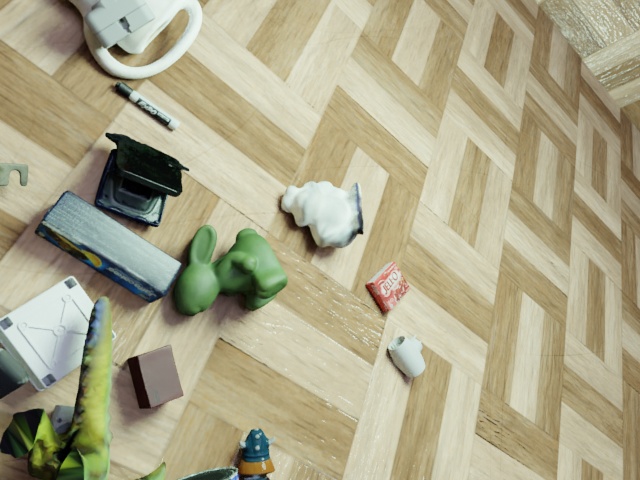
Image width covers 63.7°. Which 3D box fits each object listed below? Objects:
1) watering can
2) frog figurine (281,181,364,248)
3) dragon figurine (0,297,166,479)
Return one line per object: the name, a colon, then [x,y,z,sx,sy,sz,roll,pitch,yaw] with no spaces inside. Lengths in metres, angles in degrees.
watering can: [-0.295,-0.446,0.897,0.222,0.352,0.104,39,-17,-24]
frog figurine: [0.003,-0.052,1.031,0.159,0.139,0.121,0,-10,-2]
dragon figurine: [-0.271,0.303,0.638,0.122,0.420,0.237,-1,-35,17]
